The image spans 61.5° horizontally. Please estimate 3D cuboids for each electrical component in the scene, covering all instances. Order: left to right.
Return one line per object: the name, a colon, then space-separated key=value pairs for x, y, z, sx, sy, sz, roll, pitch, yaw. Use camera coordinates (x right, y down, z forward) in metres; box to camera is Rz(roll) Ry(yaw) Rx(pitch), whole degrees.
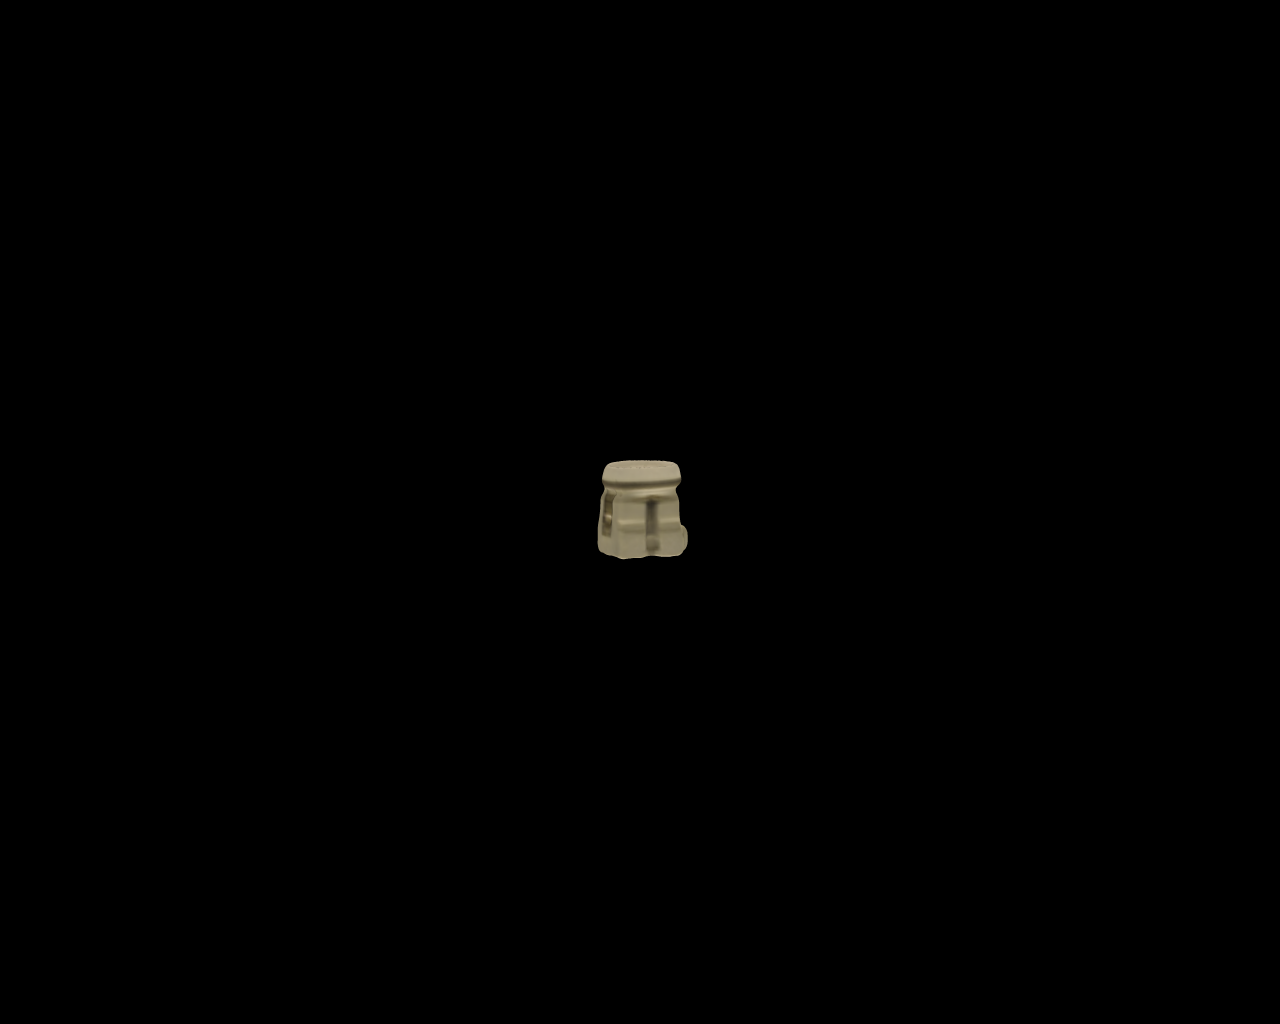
electrical component: x=0.001 y=-0.003 z=0.650 sx=0.066 sy=0.055 sz=0.048 roll=-3 pitch=8 yaw=-26
